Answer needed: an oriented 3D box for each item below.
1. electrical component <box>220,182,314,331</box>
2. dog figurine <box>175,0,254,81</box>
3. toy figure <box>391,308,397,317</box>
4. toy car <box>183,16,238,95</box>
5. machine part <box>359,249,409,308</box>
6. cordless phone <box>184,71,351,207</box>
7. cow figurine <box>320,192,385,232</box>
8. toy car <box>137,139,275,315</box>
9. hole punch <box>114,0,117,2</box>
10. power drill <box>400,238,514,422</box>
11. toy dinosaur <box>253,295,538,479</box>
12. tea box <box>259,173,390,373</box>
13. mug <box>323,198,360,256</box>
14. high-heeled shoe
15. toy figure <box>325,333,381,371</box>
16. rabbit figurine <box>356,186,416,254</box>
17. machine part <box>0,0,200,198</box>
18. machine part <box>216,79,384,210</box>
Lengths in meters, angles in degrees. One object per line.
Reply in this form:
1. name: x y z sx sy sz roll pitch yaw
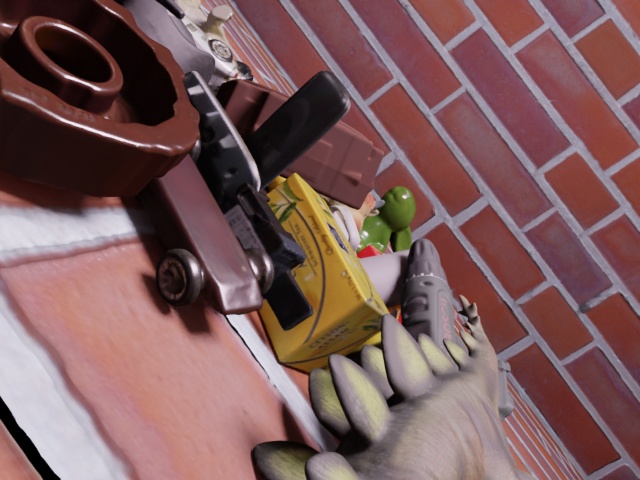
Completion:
1. electrical component: -0.054 0.020 0.458 0.119 0.075 0.047 61 12 23
2. dog figurine: -0.198 -0.308 0.864 0.172 0.121 0.190 53 -7 16
3. toy figure: 0.108 0.160 0.721 0.154 0.058 0.064 54 34 -11
4. toy car: -0.192 -0.262 0.698 0.201 0.073 0.056 44 39 -8
5. machine part: 0.092 0.058 0.765 0.243 0.079 0.079 -8 59 -48
6. cordless phone: -0.072 -0.116 0.509 0.147 0.184 0.088 58 16 20
7. cow figurine: 0.025 -0.065 0.895 0.085 0.127 0.195 42 13 -33
8. toy car: -0.109 -0.024 0.413 0.089 0.053 0.202 1 52 -57
9. hole punch: -0.238 -0.225 0.468 0.142 0.092 0.115 52 -19 8
10. power drill: 0.178 0.131 0.710 0.207 0.086 0.232 55 29 -27
11. toy dinosaur: 0.080 0.152 0.379 0.198 0.105 0.471 52 27 11
12. tea box: -0.015 0.030 0.520 0.068 0.098 0.170 39 16 -52
13. mug: -0.001 -0.002 0.612 0.081 0.109 0.107 -2 59 -32
14. high-heeled shoe: -0.197 -0.237 0.595 0.145 0.086 0.248 42 -18 1
15. toy figure: 0.073 0.156 0.513 0.180 0.089 0.082 57 9 27
16. rabbit figurine: 0.111 -0.019 0.983 0.159 0.170 0.121 41 17 -43
17. machine part: -0.162 -0.104 0.338 0.179 0.056 0.179 34 30 -23
18. machine part: -0.038 -0.119 0.662 0.201 0.087 0.202 22 4 -21
